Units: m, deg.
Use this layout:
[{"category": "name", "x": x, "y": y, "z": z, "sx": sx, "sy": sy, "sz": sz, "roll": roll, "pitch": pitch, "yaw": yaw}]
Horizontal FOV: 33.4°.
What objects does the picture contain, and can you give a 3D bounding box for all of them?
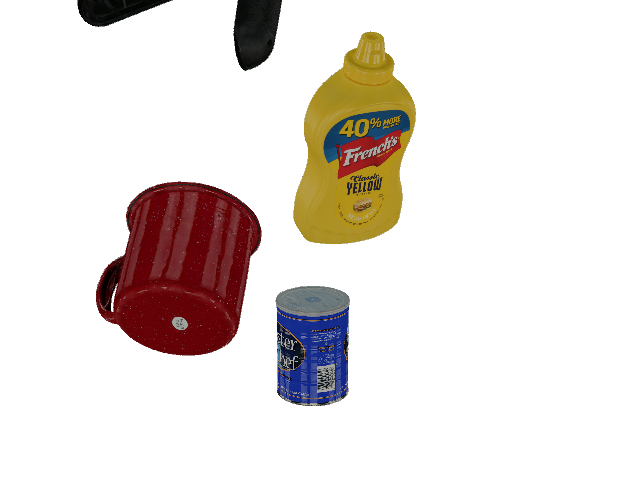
[{"category": "clamp", "x": -0.032, "y": -0.150, "z": 0.569, "sx": 0.120, "sy": 0.171, "sz": 0.039, "roll": 33, "pitch": -28, "yaw": 29}, {"category": "mug", "x": -0.100, "y": 0.024, "z": 0.707, "sx": 0.117, "sy": 0.081, "sz": 0.093, "roll": -13, "pitch": -42, "yaw": 22}, {"category": "coffee can", "x": -0.011, "y": 0.146, "z": 1.495, "sx": 0.103, "sy": 0.140, "sz": 0.103, "roll": 0, "pitch": 18, "yaw": 0}, {"category": "mustard bottle", "x": 0.032, "y": -0.088, "z": 0.908, "sx": 0.096, "sy": 0.192, "sz": 0.058, "roll": -9, "pitch": 41, "yaw": -20}]
